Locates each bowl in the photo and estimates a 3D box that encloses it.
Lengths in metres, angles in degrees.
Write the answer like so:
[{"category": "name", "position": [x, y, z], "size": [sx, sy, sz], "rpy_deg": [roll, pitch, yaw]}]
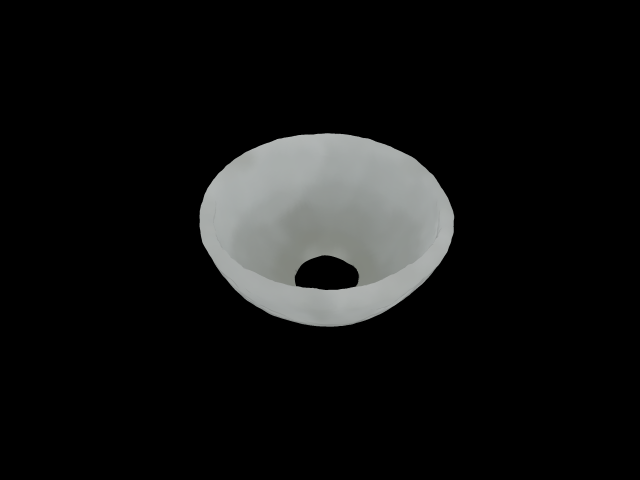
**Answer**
[{"category": "bowl", "position": [0.004, 0.001, 0.400], "size": [0.167, 0.075, 0.167], "rpy_deg": [0, 45, 0]}]
